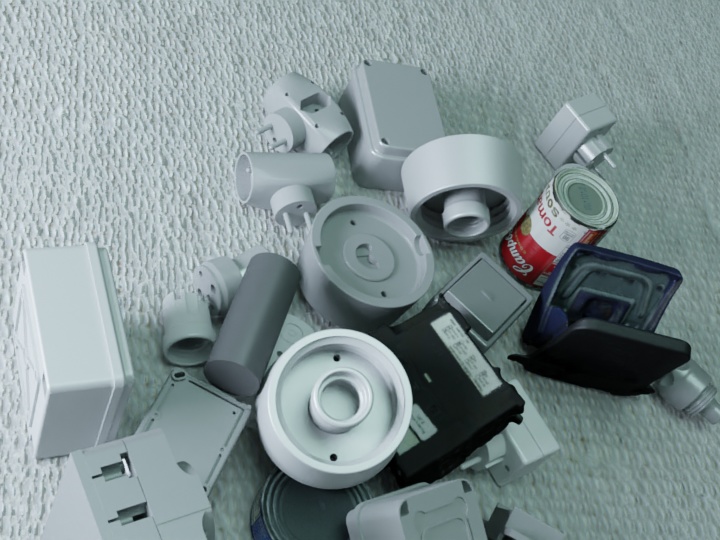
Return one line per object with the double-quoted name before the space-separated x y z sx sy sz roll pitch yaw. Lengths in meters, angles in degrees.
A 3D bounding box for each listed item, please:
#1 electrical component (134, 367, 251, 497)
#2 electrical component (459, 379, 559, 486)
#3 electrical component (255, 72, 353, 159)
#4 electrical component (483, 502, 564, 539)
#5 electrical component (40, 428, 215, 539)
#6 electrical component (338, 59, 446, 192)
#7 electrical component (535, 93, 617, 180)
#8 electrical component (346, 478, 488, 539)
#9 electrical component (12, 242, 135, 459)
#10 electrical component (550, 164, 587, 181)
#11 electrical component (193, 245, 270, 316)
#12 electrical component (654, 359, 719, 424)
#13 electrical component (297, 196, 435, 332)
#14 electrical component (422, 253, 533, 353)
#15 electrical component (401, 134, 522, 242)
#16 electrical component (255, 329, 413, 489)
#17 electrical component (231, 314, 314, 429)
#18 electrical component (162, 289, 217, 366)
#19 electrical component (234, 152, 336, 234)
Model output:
"electrical component" -0.125 0.128 0.730 0.062 0.061 0.096 29 49 -4
"electrical component" 0.103 0.134 0.845 0.077 0.047 0.065 -17 66 -33
"electrical component" -0.059 -0.129 0.959 0.077 0.043 0.079 48 51 12
"electrical component" 0.110 0.208 0.779 0.042 0.081 0.063 29 78 -3
"electrical component" -0.138 0.168 0.636 0.062 0.150 0.089 -13 63 -31
"electrical component" 0.031 -0.134 0.997 0.078 0.057 0.113 4 55 -23
"electrical component" 0.228 -0.125 1.080 0.047 0.065 0.076 -24 70 -36
"electrical component" 0.045 0.205 0.732 0.078 0.057 0.113 -8 80 -43
"electrical component" -0.195 0.055 0.719 0.056 0.108 0.108 -5 59 -25
"electrical component" 0.202 -0.071 1.042 0.045 0.045 0.055 31 49 -2
"electrical component" -0.097 0.009 0.841 0.055 0.045 0.045 -19 67 -35
"electrical component" 0.298 0.110 0.959 0.062 0.043 0.043 44 50 7
"electrical component" 0.000 0.000 0.883 0.108 0.060 0.108 14 52 -18
"electrical component" 0.099 0.032 0.908 0.062 0.061 0.096 43 50 8
"electrical component" 0.092 -0.064 0.946 0.108 0.108 0.060 9 60 -20
"electrical component" -0.016 0.092 0.735 0.108 0.060 0.108 3 72 -9
"electrical component" -0.067 0.075 0.803 0.080 0.051 0.080 13 53 -17
"electrical component" -0.129 0.042 0.806 0.040 0.040 0.046 4 49 -23
"electrical component" -0.059 -0.064 0.912 0.077 0.043 0.079 -2 58 -27
